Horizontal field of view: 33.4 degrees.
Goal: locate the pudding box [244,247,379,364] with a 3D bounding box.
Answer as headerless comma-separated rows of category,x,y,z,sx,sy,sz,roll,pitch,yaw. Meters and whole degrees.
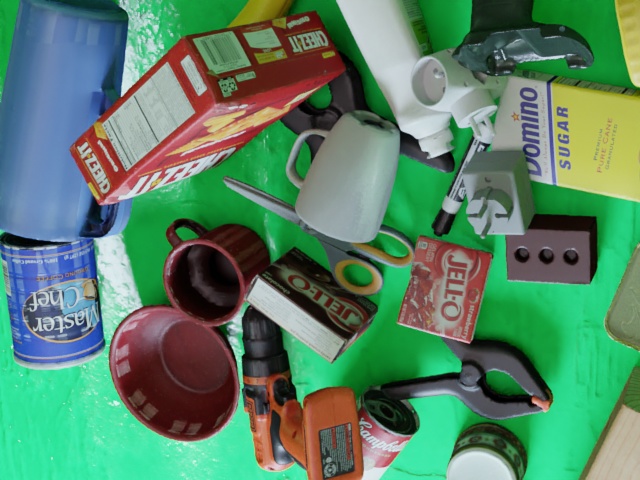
pudding box,-0.007,0.064,1.066,0.113,0.089,0.039,34,117,10

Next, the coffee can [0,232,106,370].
coffee can,-0.295,0.059,1.180,0.103,0.102,0.140,4,108,22

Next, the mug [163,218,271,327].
mug,-0.111,0.023,1.101,0.117,0.081,0.093,44,118,4

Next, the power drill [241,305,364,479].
power drill,-0.025,0.163,1.073,0.188,0.057,0.184,-163,64,-65

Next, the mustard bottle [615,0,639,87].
mustard bottle,0.340,-0.187,0.853,0.192,0.058,0.096,-9,96,26

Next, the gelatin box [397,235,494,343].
gelatin box,0.120,0.046,1.020,0.073,0.030,0.089,15,92,13

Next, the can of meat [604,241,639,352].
can of meat,0.294,0.036,0.931,0.057,0.083,0.102,23,114,15

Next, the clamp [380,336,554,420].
clamp,0.147,0.118,1.048,0.172,0.039,0.120,11,111,18

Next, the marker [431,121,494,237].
marker,0.135,-0.056,1.006,0.020,0.020,0.121,28,115,13

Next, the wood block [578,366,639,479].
wood block,0.288,0.237,0.996,0.090,0.090,0.206,24,115,14

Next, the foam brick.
foam brick,0.212,0.007,0.975,0.078,0.051,0.053,2,107,23

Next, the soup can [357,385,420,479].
soup can,0.048,0.209,1.102,0.068,0.068,0.102,37,118,8

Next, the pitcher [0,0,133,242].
pitcher,-0.259,-0.124,1.094,0.149,0.145,0.243,8,110,-15

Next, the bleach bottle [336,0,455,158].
bleach bottle,0.060,-0.192,0.946,0.068,0.102,0.251,-19,98,25

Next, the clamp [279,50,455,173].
clamp,0.023,-0.116,1.024,0.165,0.036,0.210,-22,100,27

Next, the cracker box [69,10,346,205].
cracker box,-0.104,-0.118,0.973,0.214,0.163,0.072,-32,84,45

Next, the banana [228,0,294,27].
banana,-0.052,-0.243,1.018,0.070,0.037,0.198,37,117,29

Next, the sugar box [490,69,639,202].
sugar box,0.242,-0.090,0.935,0.176,0.048,0.093,12,112,18

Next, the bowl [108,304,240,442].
bowl,-0.149,0.137,1.170,0.162,0.055,0.162,7,109,21

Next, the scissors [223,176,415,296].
scissors,-0.007,0.001,1.049,0.201,0.016,0.096,15,126,-5
